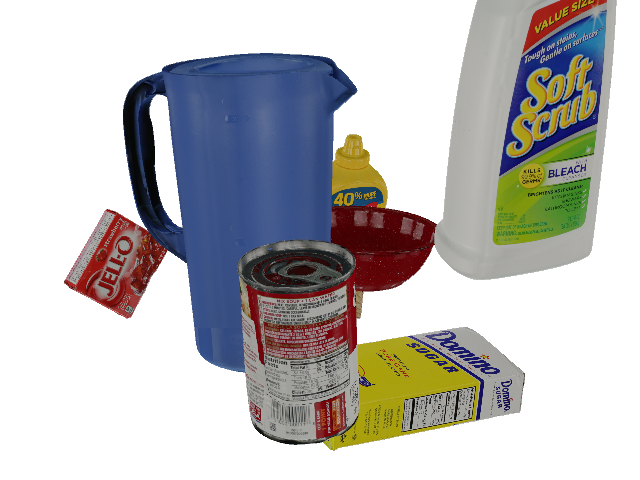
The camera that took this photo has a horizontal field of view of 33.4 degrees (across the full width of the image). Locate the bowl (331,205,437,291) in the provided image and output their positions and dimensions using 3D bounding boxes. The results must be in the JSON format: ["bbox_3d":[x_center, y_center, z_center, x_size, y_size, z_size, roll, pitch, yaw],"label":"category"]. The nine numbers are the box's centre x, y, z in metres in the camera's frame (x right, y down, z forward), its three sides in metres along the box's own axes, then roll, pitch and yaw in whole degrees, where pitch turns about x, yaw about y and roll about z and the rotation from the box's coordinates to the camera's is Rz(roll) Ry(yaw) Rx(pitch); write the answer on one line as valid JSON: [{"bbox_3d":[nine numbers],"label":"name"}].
[{"bbox_3d":[0.043,0.012,1.096,0.162,0.055,0.162,2,17,-1],"label":"bowl"}]

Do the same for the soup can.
[{"bbox_3d":[-0.011,0.059,0.623,0.068,0.102,0.068,-3,23,1],"label":"soup can"}]

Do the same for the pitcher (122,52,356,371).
[{"bbox_3d":[-0.061,-0.025,0.845,0.144,0.243,0.149,-10,18,-29],"label":"pitcher"}]

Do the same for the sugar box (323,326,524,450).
[{"bbox_3d":[0.069,0.118,0.882,0.176,0.048,0.093,-10,26,-22],"label":"sugar box"}]

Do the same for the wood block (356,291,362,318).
[{"bbox_3d":[0.025,0.034,1.651,0.091,0.090,0.206,3,23,3],"label":"wood block"}]

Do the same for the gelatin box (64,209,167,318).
[{"bbox_3d":[-0.206,0.024,1.087,0.073,0.089,0.030,34,-10,-37],"label":"gelatin box"}]

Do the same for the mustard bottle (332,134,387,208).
[{"bbox_3d":[0.034,-0.039,1.307,0.096,0.192,0.058,-6,30,-19],"label":"mustard bottle"}]

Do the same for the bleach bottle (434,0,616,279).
[{"bbox_3d":[0.124,-0.104,0.638,0.102,0.251,0.068,-10,29,-15],"label":"bleach bottle"}]
